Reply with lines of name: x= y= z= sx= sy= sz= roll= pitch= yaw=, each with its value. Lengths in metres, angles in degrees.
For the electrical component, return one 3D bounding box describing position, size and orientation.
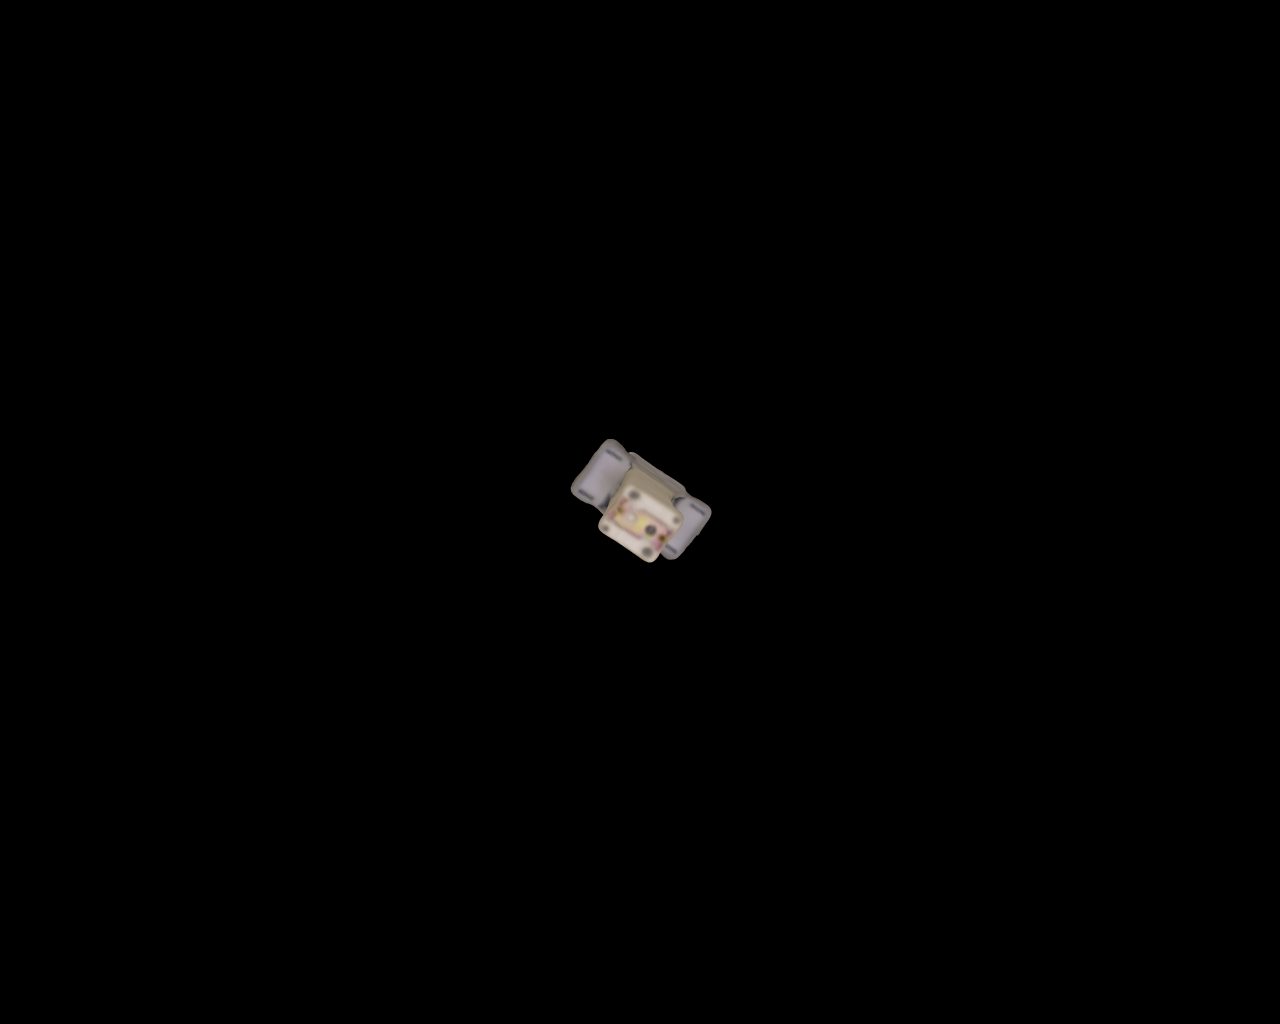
electrical component: x=0.001 y=-0.003 z=0.650 sx=0.081 sy=0.042 sz=0.064 roll=33 pitch=16 yaw=-11
